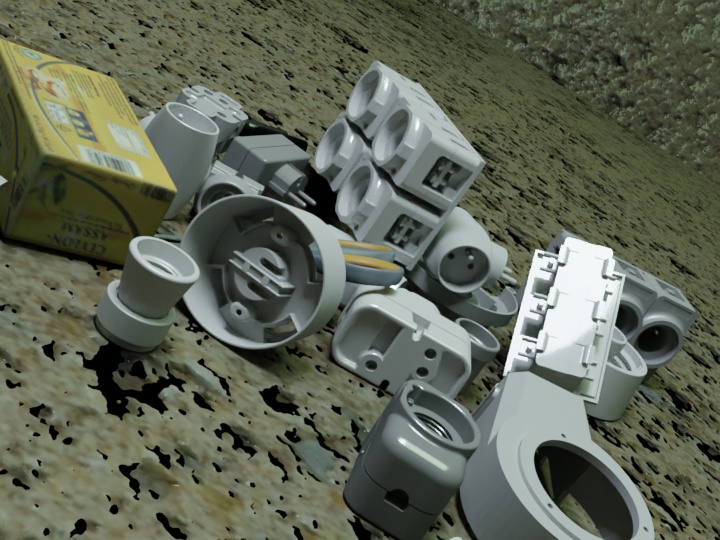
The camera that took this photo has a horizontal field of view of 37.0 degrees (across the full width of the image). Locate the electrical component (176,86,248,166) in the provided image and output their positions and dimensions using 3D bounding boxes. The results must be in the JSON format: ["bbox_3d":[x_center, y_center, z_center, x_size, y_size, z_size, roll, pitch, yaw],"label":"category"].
[{"bbox_3d":[-0.137,-0.118,0.922,0.058,0.057,0.078,34,21,5],"label":"electrical component"}]

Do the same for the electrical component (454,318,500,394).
[{"bbox_3d":[0.079,0.066,0.824,0.040,0.046,0.040,28,21,-12],"label":"electrical component"}]

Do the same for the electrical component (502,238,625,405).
[{"bbox_3d":[0.172,0.040,0.886,0.079,0.063,0.121,16,64,6],"label":"electrical component"}]

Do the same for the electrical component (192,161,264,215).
[{"bbox_3d":[-0.104,-0.055,0.843,0.066,0.048,0.055,28,13,-9],"label":"electrical component"}]

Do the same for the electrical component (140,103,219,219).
[{"bbox_3d":[-0.149,-0.092,0.816,0.044,0.077,0.079,12,28,-41],"label":"electrical component"}]

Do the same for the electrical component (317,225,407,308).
[{"bbox_3d":[0.000,0.000,0.867,0.077,0.043,0.079,36,20,10],"label":"electrical component"}]

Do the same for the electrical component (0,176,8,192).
[{"bbox_3d":[-0.248,-0.050,0.631,0.055,0.048,0.066,38,20,-6],"label":"electrical component"}]

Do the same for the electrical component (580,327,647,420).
[{"bbox_3d":[0.205,0.076,0.959,0.108,0.060,0.108,27,21,-12],"label":"electrical component"}]

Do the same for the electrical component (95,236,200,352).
[{"bbox_3d":[-0.127,0.015,0.638,0.045,0.055,0.045,28,21,-12],"label":"electrical component"}]

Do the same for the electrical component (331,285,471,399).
[{"bbox_3d":[0.031,0.052,0.777,0.095,0.053,0.059,30,21,-6],"label":"electrical component"}]

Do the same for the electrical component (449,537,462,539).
[{"bbox_3d":[0.066,0.174,0.570,0.040,0.040,0.078,17,25,-34],"label":"electrical component"}]

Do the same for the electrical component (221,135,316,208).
[{"bbox_3d":[-0.071,-0.077,0.935,0.076,0.047,0.083,38,21,15],"label":"electrical component"}]

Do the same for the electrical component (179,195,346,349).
[{"bbox_3d":[-0.062,0.002,0.703,0.099,0.099,0.064,41,16,22],"label":"electrical component"}]

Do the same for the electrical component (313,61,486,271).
[{"bbox_3d":[0.024,-0.096,0.911,0.060,0.105,0.186,26,19,-26],"label":"electrical component"}]

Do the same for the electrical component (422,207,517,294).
[{"bbox_3d":[0.094,-0.010,0.883,0.079,0.043,0.077,26,21,-17],"label":"electrical component"}]

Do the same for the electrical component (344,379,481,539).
[{"bbox_3d":[0.034,0.109,0.646,0.054,0.059,0.095,32,21,0],"label":"electrical component"}]

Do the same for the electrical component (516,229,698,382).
[{"bbox_3d":[0.241,0.038,1.055,0.150,0.089,0.061,25,22,-18],"label":"electrical component"}]
